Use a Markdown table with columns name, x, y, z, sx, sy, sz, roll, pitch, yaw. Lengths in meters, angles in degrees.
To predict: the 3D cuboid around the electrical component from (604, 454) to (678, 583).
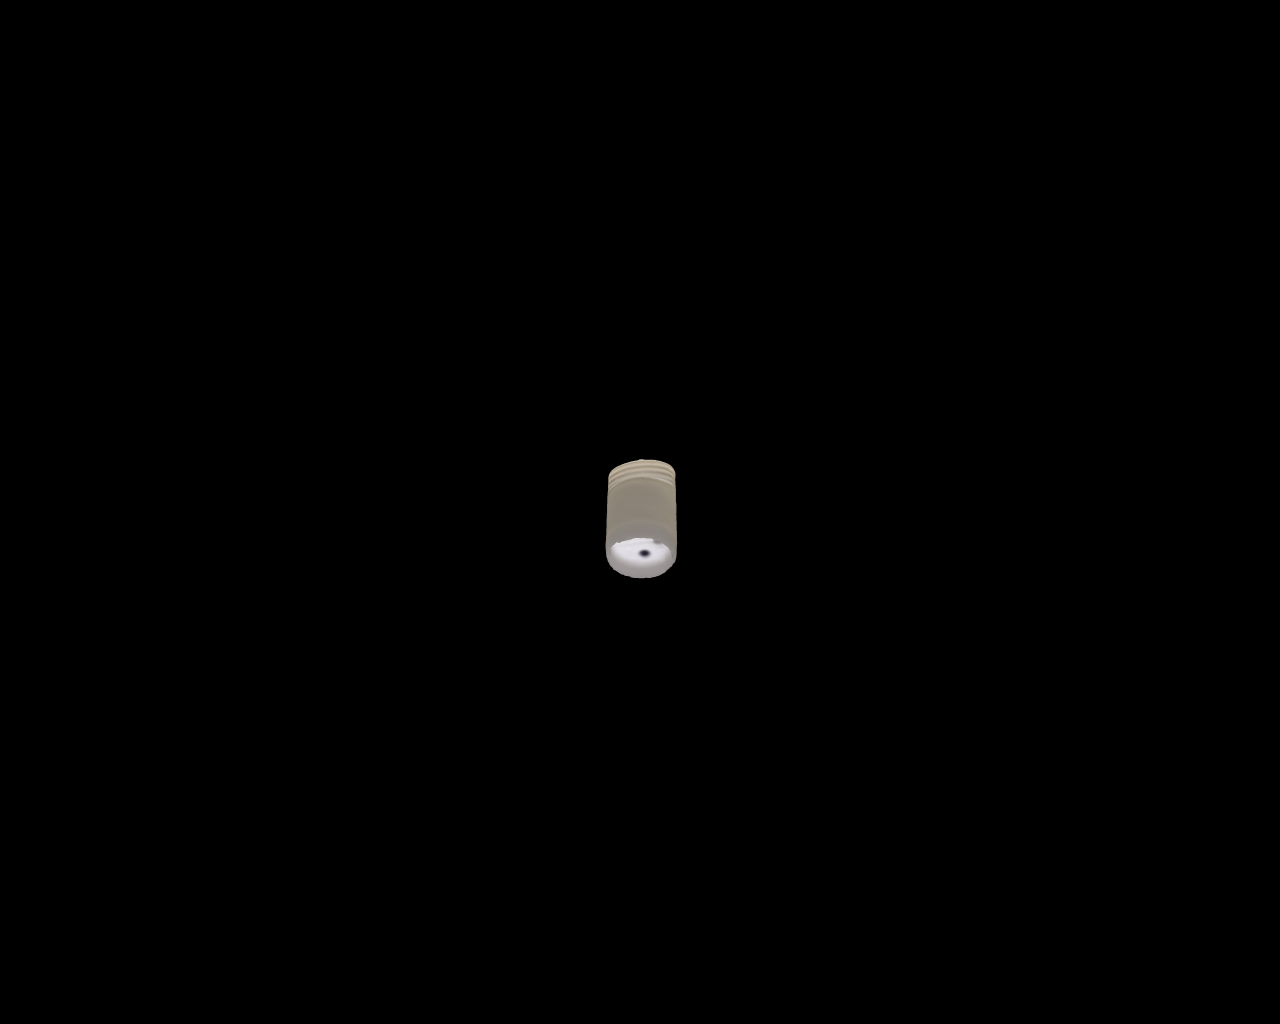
| name | x | y | z | sx | sy | sz | roll | pitch | yaw |
| --- | --- | --- | --- | --- | --- | --- | --- | --- | --- |
| electrical component | 0.001 | -0.003 | 0.650 | 0.043 | 0.081 | 0.043 | 0 | -40 | 0 |
